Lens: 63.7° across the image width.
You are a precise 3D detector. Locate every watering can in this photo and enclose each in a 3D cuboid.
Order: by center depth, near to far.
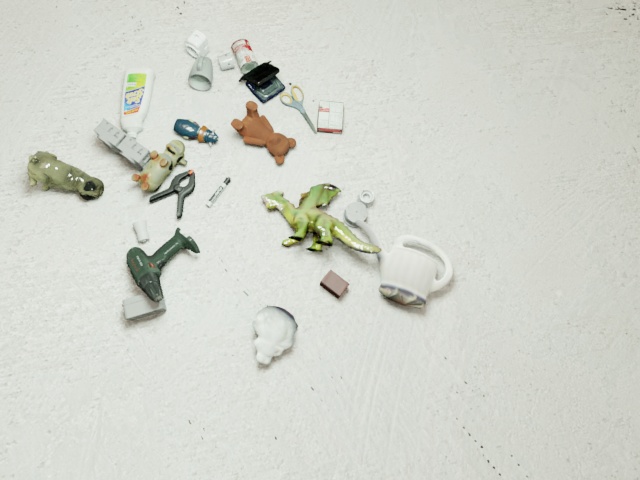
[{"bbox_3d":[0.244,0.080,1.620,0.348,0.102,0.227,22,73,2],"label":"watering can"}]

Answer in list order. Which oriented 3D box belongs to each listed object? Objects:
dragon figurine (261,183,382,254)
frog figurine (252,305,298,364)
[{"bbox_3d":[0.005,-0.083,1.643,0.410,0.120,0.247,8,65,8],"label":"dragon figurine"},{"bbox_3d":[-0.145,0.280,1.519,0.136,0.121,0.162,39,61,-12],"label":"frog figurine"}]
